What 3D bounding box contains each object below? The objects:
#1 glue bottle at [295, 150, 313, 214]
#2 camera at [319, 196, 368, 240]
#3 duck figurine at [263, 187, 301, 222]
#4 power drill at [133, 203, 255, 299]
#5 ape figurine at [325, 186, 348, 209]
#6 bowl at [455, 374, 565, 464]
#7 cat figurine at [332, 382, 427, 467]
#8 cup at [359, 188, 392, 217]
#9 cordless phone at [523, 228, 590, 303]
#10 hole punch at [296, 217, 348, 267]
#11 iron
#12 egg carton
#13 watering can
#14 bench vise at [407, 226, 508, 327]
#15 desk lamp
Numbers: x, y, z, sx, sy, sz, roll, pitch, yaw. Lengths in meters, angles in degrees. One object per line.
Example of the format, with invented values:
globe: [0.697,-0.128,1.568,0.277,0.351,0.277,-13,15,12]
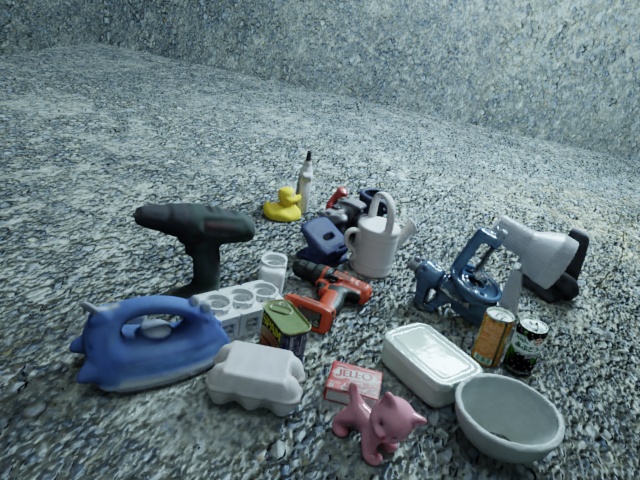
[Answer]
glue bottle: [-0.041,-0.162,1.569,0.037,0.173,0.078,5,26,-11]
camera: [0.086,-0.044,1.460,0.136,0.101,0.143,25,29,28]
duck figurine: [-0.097,-0.100,1.521,0.105,0.086,0.077,1,27,-18]
power drill: [-0.235,0.025,1.075,0.230,0.208,0.075,-8,32,-34]
ape figurine: [0.053,-0.102,1.576,0.078,0.092,0.076,-6,30,-30]
bowl: [0.283,0.288,0.888,0.167,0.075,0.167,9,26,-4]
cat figurine: [0.085,0.256,0.831,0.127,0.118,0.067,30,32,35]
cup: [0.152,-0.079,1.562,0.092,0.095,0.117,-5,30,-29]
cordless phone: [0.563,0.042,1.366,0.094,0.185,0.147,-10,33,-36]
hole punch: [0.012,0.005,1.344,0.100,0.091,0.109,25,30,28]
iron: [-0.253,0.142,0.907,0.259,0.141,0.118,-6,30,-30]
egg carton: [-0.099,0.216,0.897,0.150,0.069,0.107,10,26,0]
watering can: [0.140,-0.020,1.323,0.173,0.194,0.100,-15,35,-41]
bench vise: [0.289,0.064,1.179,0.207,0.220,0.121,11,26,1]
desk lamp: [0.426,0.060,1.247,0.202,0.213,0.118,19,27,17]
